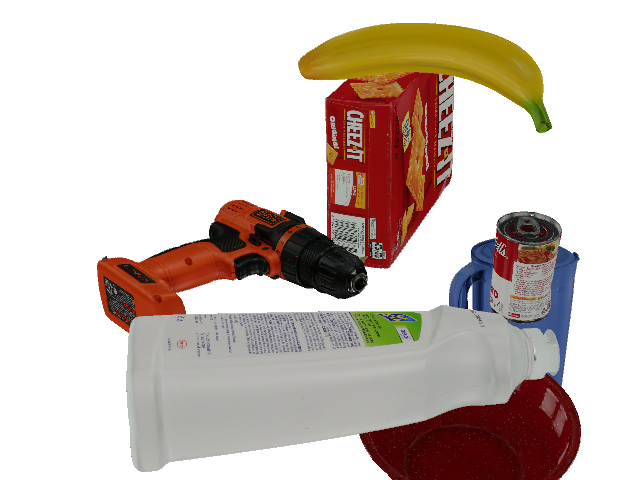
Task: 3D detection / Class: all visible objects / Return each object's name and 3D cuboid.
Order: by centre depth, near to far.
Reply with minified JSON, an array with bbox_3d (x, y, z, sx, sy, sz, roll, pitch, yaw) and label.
[{"bbox_3d":[0.017,0.077,0.620,0.250,0.068,0.102,-3,20,-7],"label":"bleach bottle"},{"bbox_3d":[0.107,0.149,0.789,0.162,0.055,0.162,-1,35,0],"label":"bowl"},{"bbox_3d":[0.084,-0.135,0.806,0.198,0.069,0.037,14,-35,15],"label":"banana"},{"bbox_3d":[-0.078,0.030,0.905,0.187,0.057,0.185,-22,30,-35],"label":"power drill"},{"bbox_3d":[0.073,-0.092,1.038,0.072,0.164,0.213,9,28,20],"label":"cracker box"},{"bbox_3d":[0.219,0.029,1.146,0.068,0.102,0.068,0,30,0],"label":"soup can"},{"bbox_3d":[0.247,0.125,1.371,0.149,0.243,0.144,5,18,16],"label":"pitcher"}]
